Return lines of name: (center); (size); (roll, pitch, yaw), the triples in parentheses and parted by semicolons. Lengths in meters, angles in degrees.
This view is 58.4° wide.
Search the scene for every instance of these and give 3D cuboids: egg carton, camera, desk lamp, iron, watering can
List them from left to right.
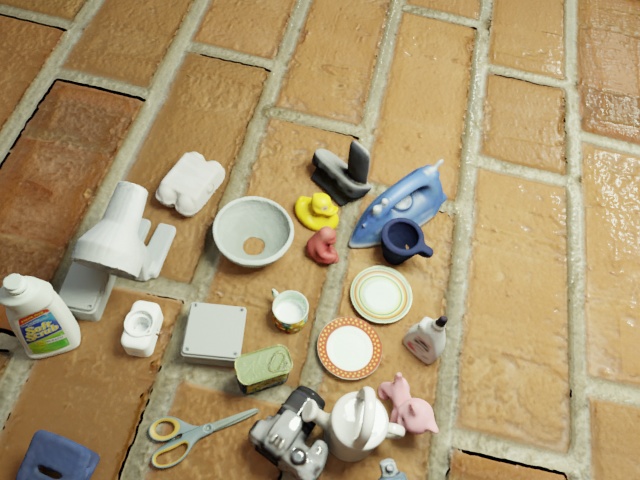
desk lamp: (-0.370, -0.001, 1.094); (0.118, 0.213, 0.203); (14, 59, 1)
egg carton: (-0.282, -0.123, 1.260); (0.107, 0.069, 0.150); (26, 60, 8)
camera: (-0.036, 0.336, 1.010); (0.143, 0.101, 0.137); (32, 61, 11)
watering can: (0.058, 0.314, 0.981); (0.173, 0.194, 0.101); (-8, 61, -12)
iron: (0.171, -0.082, 1.253); (0.259, 0.141, 0.118); (-34, 70, -23)

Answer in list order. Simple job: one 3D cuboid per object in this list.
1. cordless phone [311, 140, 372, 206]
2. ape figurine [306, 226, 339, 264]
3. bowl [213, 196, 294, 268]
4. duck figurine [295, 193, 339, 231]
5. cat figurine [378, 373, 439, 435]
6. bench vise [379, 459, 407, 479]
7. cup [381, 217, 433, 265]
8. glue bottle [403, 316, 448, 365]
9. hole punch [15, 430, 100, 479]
cordless phone: (0.054, -0.177, 1.267); (0.147, 0.185, 0.094); (40, 63, 15)
ape figurine: (0.011, 0.004, 1.212); (0.076, 0.092, 0.078); (13, 59, 0)
bowl: (-0.141, -0.005, 1.207); (0.167, 0.075, 0.167); (3, 60, -5)
duck figurine: (-0.005, -0.073, 1.257); (0.104, 0.086, 0.078); (29, 61, 9)
cat figurine: (0.162, 0.303, 1.045); (0.067, 0.118, 0.127); (-14, 63, -15)
bench vise: (0.138, 0.454, 0.896); (0.122, 0.220, 0.207); (-31, 68, -22)
cup: (0.180, 0.018, 1.224); (0.117, 0.095, 0.092); (28, 61, 9)
glue bottle: (0.211, 0.180, 1.090); (0.078, 0.173, 0.037); (37, 63, 14)
hole punch: (-0.432, 0.378, 0.940); (0.108, 0.091, 0.101); (20, 60, 4)
